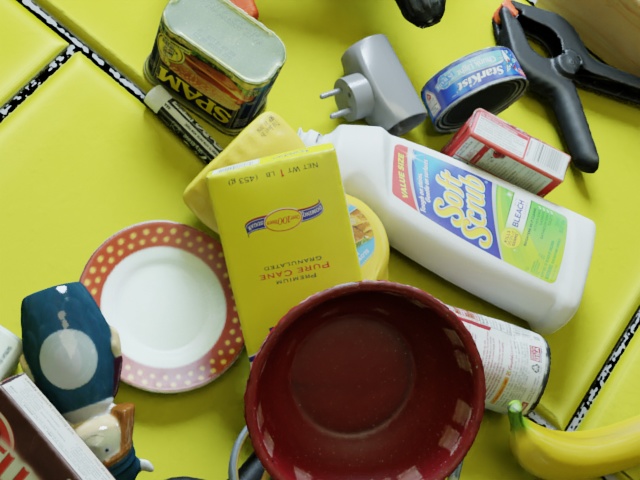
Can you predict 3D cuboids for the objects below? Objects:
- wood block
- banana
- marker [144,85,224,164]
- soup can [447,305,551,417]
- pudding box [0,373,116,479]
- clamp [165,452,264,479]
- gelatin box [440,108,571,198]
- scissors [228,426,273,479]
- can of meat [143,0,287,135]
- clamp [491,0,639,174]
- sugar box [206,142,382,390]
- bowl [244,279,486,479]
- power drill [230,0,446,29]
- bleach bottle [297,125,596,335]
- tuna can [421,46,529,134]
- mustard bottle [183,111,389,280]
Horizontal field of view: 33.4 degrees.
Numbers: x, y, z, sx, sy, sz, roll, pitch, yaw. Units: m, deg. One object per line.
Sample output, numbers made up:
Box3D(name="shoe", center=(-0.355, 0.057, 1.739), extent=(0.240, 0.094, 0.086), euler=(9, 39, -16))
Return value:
Box3D(name="wood block", center=(0.314, -0.198, 0.971), extent=(0.206, 0.090, 0.090), euler=(38, 64, -1))
Box3D(name="banana", center=(0.217, 0.154, 0.823), extent=(0.197, 0.070, 0.037), euler=(2, 39, -28))
Box3D(name="marker", center=(-0.090, -0.073, 0.838), extent=(0.121, 0.020, 0.020), euler=(45, 64, 3))
Box3D(name="soup can", center=(0.115, 0.090, 0.813), extent=(0.102, 0.069, 0.068), euler=(18, 66, -11))
Box3D(name="pudding box", center=(-0.190, 0.156, 0.684), extent=(0.090, 0.039, 0.113), euler=(-43, 88, 17))
Box3D(name="clamp", center=(-0.056, 0.211, 0.731), extent=(0.209, 0.036, 0.164), euler=(-17, 75, -26))
Box3D(name="gelatin box", center=(0.149, -0.064, 0.878), extent=(0.089, 0.073, 0.030), euler=(27, 64, -5))
Box3D(name="scissors", center=(-0.040, 0.211, 0.706), extent=(0.096, 0.016, 0.201), euler=(24, 61, -14))
Box3D(name="can of meat", center=(-0.081, -0.140, 0.830), extent=(0.102, 0.084, 0.057), euler=(35, 64, -3))
Box3D(name="clamp", center=(0.214, -0.140, 0.947), extent=(0.171, 0.039, 0.120), euler=(37, 59, 3))
Box3D(name="sugar box", center=(-0.016, 0.027, 0.754), extent=(0.093, 0.048, 0.176), euler=(-13, 100, 1))
Box3D(name="bowl", center=(0.027, 0.100, 0.720), extent=(0.162, 0.055, 0.162), euler=(-2, 101, -8))
Box3D(name="power drill", center=(-0.005, -0.233, 0.872), extent=(0.187, 0.057, 0.184), euler=(-25, 93, -7))
Box3D(name="bleach bottle", center=(0.090, -0.019, 0.850), extent=(0.250, 0.068, 0.102), euler=(24, 61, -5))
Box3D(name="tuna can", center=(0.128, -0.125, 0.888), extent=(0.086, 0.086, 0.034), euler=(-18, 75, -22))
Box3D(name="mustard bottle", center=(-0.005, 0.001, 0.803), extent=(0.096, 0.058, 0.191), euler=(-45, 97, -1))
